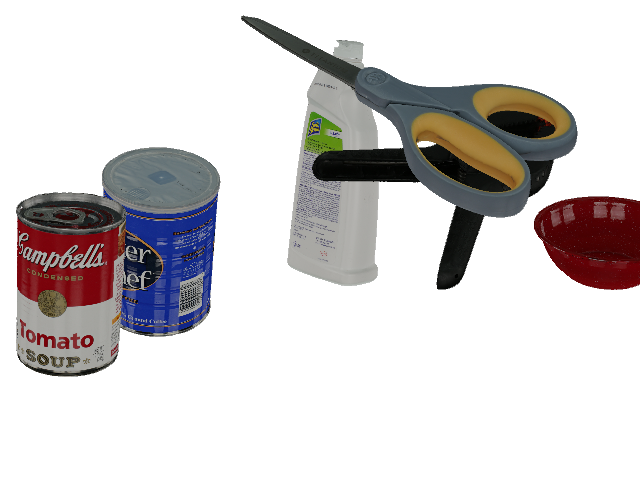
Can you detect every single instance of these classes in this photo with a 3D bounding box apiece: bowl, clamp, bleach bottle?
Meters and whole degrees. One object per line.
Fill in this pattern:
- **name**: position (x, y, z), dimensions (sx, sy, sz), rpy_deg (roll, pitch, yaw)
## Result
- **bowl**: position (0.312, 0.008, 1.160), dimensions (0.162, 0.055, 0.162), rpy_deg (-2, 27, 1)
- **clamp**: position (0.121, -0.048, 0.854), dimensions (0.209, 0.036, 0.165), rpy_deg (-22, 52, -21)
- **bleach bottle**: position (0.024, -0.085, 1.141), dimensions (0.103, 0.251, 0.067), rpy_deg (17, 18, 37)

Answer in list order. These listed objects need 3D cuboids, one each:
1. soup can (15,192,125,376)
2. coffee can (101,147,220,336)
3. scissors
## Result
- **soup can**: position (-0.162, 0.028, 0.688), dimensions (0.068, 0.102, 0.068), rpy_deg (6, 21, -2)
- **coffee can**: position (-0.146, 0.001, 0.968), dimensions (0.102, 0.140, 0.103), rpy_deg (5, 34, -4)
- **scissors**: position (0.048, -0.080, 0.547), dimensions (0.096, 0.016, 0.202), rpy_deg (-22, 48, -23)
